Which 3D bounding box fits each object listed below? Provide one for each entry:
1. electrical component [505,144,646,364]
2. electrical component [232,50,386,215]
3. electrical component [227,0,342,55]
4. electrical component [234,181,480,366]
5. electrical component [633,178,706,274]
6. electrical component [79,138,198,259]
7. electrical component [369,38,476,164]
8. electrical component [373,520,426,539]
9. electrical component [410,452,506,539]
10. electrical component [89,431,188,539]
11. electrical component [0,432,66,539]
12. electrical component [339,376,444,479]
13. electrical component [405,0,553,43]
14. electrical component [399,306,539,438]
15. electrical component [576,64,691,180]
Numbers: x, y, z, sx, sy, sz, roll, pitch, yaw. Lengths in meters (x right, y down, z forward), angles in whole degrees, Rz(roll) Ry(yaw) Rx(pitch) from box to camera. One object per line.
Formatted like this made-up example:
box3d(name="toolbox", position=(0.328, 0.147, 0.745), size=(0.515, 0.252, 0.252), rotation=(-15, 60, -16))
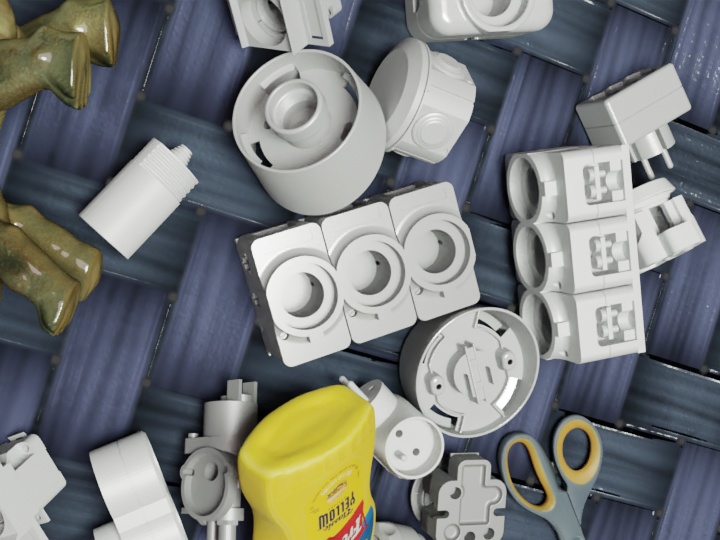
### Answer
box3d(name="electrical component", position=(0.153, -0.014, 0.791), size=(0.062, 0.089, 0.150), rotation=(-9, 98, -18))
box3d(name="electrical component", position=(-0.034, -0.094, 0.720), size=(0.099, 0.064, 0.099), rotation=(-6, 69, 16))
box3d(name="electrical component", position=(-0.048, -0.179, 0.718), size=(0.064, 0.081, 0.042), rotation=(-47, 139, -36))
box3d(name="electrical component", position=(0.000, 0.000, 0.756), size=(0.150, 0.062, 0.089), rotation=(-18, 100, -16))
box3d(name="electrical component", position=(0.222, -0.034, 0.824), size=(0.058, 0.078, 0.057), rotation=(-22, 80, -15))
box3d(name="electrical component", position=(-0.142, -0.051, 0.714), size=(0.043, 0.043, 0.081), rotation=(45, 81, -17))
box3d(name="electrical component", position=(0.039, -0.116, 0.750), size=(0.051, 0.080, 0.080), rotation=(17, 90, -24))
box3d(name="electrical component", position=(0.030, 0.211, 0.798), size=(0.062, 0.043, 0.043), rotation=(21, 88, -38))
box3d(name="electrical component", position=(0.071, 0.172, 0.799), size=(0.058, 0.057, 0.078), rotation=(2, 95, -19))
box3d(name="electrical component", position=(-0.156, 0.185, 0.727), size=(0.074, 0.052, 0.138), rotation=(-21, 101, -12))
box3d(name="electrical component", position=(-0.228, 0.141, 0.691), size=(0.042, 0.063, 0.081), rotation=(-20, 105, 26))
box3d(name="electrical component", position=(0.014, 0.105, 0.763), size=(0.043, 0.077, 0.079), rotation=(-45, 107, -10))
box3d(name="electrical component", position=(0.087, -0.194, 0.768), size=(0.095, 0.059, 0.053), rotation=(-7, 97, -18))
box3d(name="electrical component", position=(0.079, 0.073, 0.788), size=(0.099, 0.064, 0.099), rotation=(-2, 96, -18))
box3d(name="electrical component", position=(0.217, -0.108, 0.825), size=(0.066, 0.047, 0.076), rotation=(-30, 102, -14))
